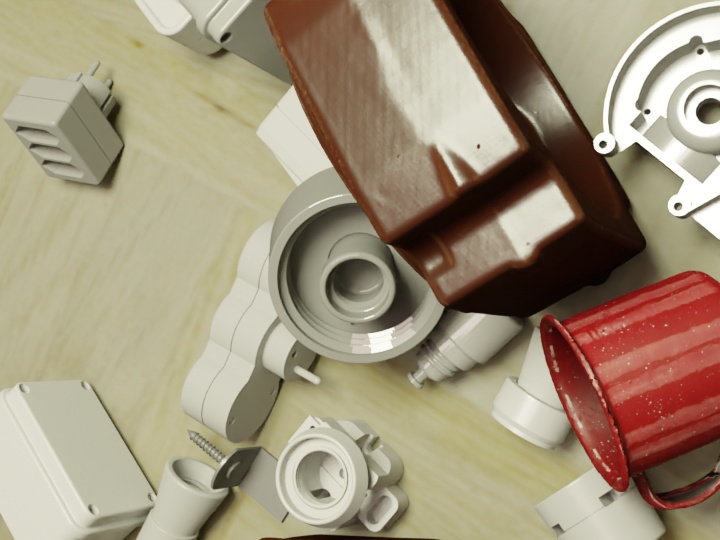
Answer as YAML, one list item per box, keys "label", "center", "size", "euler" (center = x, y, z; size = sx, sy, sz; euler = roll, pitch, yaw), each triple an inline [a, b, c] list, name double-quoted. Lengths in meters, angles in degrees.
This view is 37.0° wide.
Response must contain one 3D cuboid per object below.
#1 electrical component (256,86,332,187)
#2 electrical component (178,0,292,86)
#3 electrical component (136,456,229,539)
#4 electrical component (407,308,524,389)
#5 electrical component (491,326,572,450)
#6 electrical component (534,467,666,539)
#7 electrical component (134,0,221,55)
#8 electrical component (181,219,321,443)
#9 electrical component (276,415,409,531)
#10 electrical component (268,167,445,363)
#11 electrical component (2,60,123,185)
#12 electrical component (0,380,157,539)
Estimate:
- label: "electrical component"
  center: [-0.008, -0.065, 0.652]
  size: [0.061, 0.062, 0.096]
  euler: [-48, 68, 13]
- label: "electrical component"
  center: [-0.052, -0.166, 0.655]
  size: [0.078, 0.113, 0.057]
  euler: [-45, 66, 14]
- label: "electrical component"
  center: [-0.118, 0.159, 0.691]
  size: [0.044, 0.044, 0.065]
  euler: [33, 103, 24]
- label: "electrical component"
  center: [0.059, 0.039, 0.623]
  size: [0.078, 0.040, 0.040]
  euler: [-44, 69, 15]
- label: "electrical component"
  center: [0.104, 0.065, 0.598]
  size: [0.045, 0.045, 0.055]
  euler: [32, 98, 24]
- label: "electrical component"
  center: [0.129, 0.132, 0.575]
  size: [0.055, 0.055, 0.047]
  euler: [-38, 74, 16]
- label: "electrical component"
  center: [-0.092, -0.191, 0.705]
  size: [0.095, 0.059, 0.053]
  euler: [-43, 70, 15]
- label: "electrical component"
  center: [-0.050, 0.045, 0.665]
  size: [0.074, 0.052, 0.138]
  euler: [27, 95, 25]
- label: "electrical component"
  center: [-0.014, 0.121, 0.639]
  size: [0.078, 0.057, 0.058]
  euler: [43, 102, 22]
- label: "electrical component"
  center: [0.000, 0.000, 0.596]
  size: [0.108, 0.060, 0.108]
  euler: [1, 110, 3]
- label: "electrical component"
  center: [-0.195, -0.110, 0.745]
  size: [0.047, 0.065, 0.076]
  euler: [11, 60, 25]
- label: "electrical component"
  center: [-0.196, 0.132, 0.709]
  size: [0.057, 0.078, 0.113]
  euler: [-43, 69, 18]
